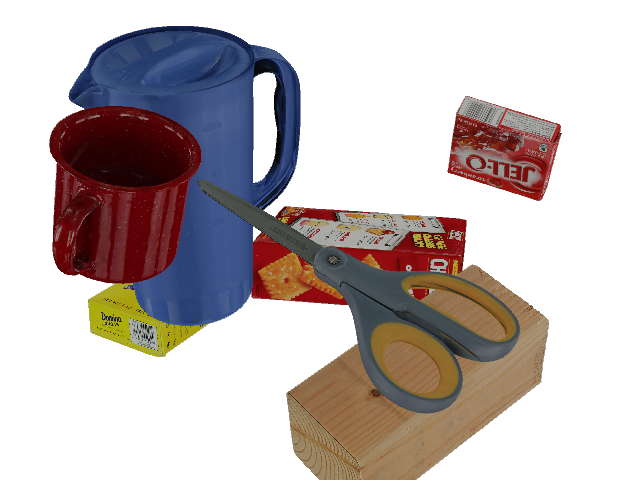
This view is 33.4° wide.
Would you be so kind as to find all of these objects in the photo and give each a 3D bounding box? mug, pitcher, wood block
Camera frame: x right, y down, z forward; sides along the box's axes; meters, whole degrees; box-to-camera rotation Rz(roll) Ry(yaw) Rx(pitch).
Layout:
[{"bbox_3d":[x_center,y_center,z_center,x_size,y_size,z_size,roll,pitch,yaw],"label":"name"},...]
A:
[{"bbox_3d":[-0.131,-0.020,0.670,0.093,0.082,0.117,21,37,8],"label":"mug"},{"bbox_3d":[-0.107,-0.053,0.913,0.149,0.243,0.144,12,37,19],"label":"pitcher"},{"bbox_3d":[0.082,0.121,0.880,0.205,0.090,0.091,-32,51,-24],"label":"wood block"}]

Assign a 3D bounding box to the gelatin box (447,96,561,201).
[{"bbox_3d":[0.159,-0.079,0.929,0.089,0.030,0.073,20,-37,15],"label":"gelatin box"}]

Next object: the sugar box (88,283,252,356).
[{"bbox_3d":[-0.145,0.053,1.097,0.093,0.048,0.175,16,32,26],"label":"sugar box"}]

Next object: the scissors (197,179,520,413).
[{"bbox_3d":[0.006,0.030,0.577,0.202,0.096,0.016,20,-40,9],"label":"scissors"}]

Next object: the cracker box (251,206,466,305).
[{"bbox_3d":[0.046,0.019,1.149,0.214,0.072,0.164,5,15,9],"label":"cracker box"}]
